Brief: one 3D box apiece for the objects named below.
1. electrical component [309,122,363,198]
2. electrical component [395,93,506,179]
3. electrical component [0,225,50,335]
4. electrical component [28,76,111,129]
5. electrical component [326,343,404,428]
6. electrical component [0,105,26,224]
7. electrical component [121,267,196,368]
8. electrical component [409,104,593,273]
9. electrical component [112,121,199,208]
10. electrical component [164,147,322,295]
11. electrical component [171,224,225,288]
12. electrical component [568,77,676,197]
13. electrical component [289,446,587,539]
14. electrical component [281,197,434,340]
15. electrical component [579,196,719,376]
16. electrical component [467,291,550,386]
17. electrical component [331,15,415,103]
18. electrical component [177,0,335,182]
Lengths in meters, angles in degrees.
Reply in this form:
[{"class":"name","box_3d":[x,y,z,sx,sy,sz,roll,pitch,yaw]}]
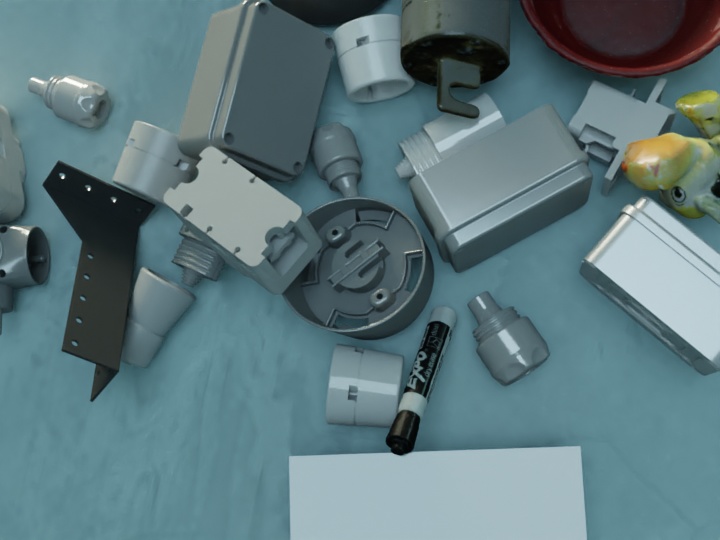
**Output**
[{"class":"electrical component","box_3d":[-0.014,-0.073,0.769,0.035,0.035,0.061,-21,67,2]},{"class":"electrical component","box_3d":[0.062,-0.087,0.762,0.081,0.043,0.043,-28,77,1]},{"class":"electrical component","box_3d":[-0.271,0.009,0.782,0.077,0.044,0.079,-3,78,6]},{"class":"electrical component","box_3d":[-0.221,-0.130,0.809,0.061,0.035,0.035,21,82,12]},{"class":"electrical component","box_3d":[0.004,0.080,0.732,0.047,0.055,0.055,6,80,4]},{"class":"electrical component","box_3d":[-0.285,-0.081,0.793,0.054,0.059,0.095,-14,78,4]},{"class":"electrical component","box_3d":[-0.152,0.036,0.766,0.044,0.044,0.065,30,89,11]},{"class":"electrical component","box_3d":[0.097,-0.053,0.734,0.113,0.078,0.057,-29,75,1]},{"class":"electrical component","box_3d":[-0.147,-0.075,0.780,0.055,0.055,0.047,23,86,10]},{"class":"electrical component","box_3d":[-0.076,-0.030,0.711,0.089,0.055,0.050,35,79,26]},{"class":"electrical component","box_3d":[-0.106,-0.026,0.770,0.043,0.043,0.081,24,83,10]},{"class":"electrical component","box_3d":[0.179,-0.098,0.751,0.064,0.042,0.081,29,83,13]},{"class":"electrical component","box_3d":[0.051,0.173,0.705,0.186,0.060,0.105,-3,79,6]},{"class":"electrical component","box_3d":[0.000,0.000,0.739,0.099,0.064,0.099,-6,73,19]},{"class":"electrical component","box_3d":[0.207,0.011,0.709,0.113,0.078,0.057,41,89,12]},{"class":"electrical component","box_3d":[0.097,0.044,0.733,0.043,0.043,0.062,-33,76,0]},{"class":"electrical component","box_3d":[0.011,-0.151,0.776,0.055,0.055,0.047,-12,82,4]},{"class":"electrical component","box_3d":[-0.072,-0.124,0.760,0.057,0.078,0.113,2,76,51]}]
